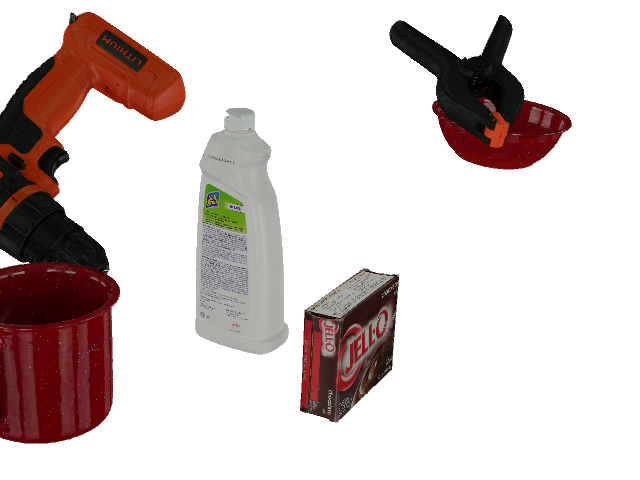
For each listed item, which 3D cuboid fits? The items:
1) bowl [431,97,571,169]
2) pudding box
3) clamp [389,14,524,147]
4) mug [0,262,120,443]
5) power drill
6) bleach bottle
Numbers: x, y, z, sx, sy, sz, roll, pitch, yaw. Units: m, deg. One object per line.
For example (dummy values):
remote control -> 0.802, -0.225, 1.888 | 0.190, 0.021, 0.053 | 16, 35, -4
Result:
bowl -> 0.207, -0.123, 1.244 | 0.162, 0.055, 0.162 | 4, 23, -2
pudding box -> 0.025, 0.082, 0.870 | 0.039, 0.090, 0.113 | 13, 22, 22
clamp -> 0.129, -0.153, 0.979 | 0.120, 0.039, 0.171 | -3, 45, -1
mug -> -0.172, 0.072, 0.632 | 0.093, 0.081, 0.117 | 12, 23, 22
power drill -> -0.187, -0.071, 0.792 | 0.184, 0.187, 0.057 | 36, -27, 9
bleach bottle -> -0.081, -0.012, 1.119 | 0.103, 0.251, 0.068 | 13, 23, 25
